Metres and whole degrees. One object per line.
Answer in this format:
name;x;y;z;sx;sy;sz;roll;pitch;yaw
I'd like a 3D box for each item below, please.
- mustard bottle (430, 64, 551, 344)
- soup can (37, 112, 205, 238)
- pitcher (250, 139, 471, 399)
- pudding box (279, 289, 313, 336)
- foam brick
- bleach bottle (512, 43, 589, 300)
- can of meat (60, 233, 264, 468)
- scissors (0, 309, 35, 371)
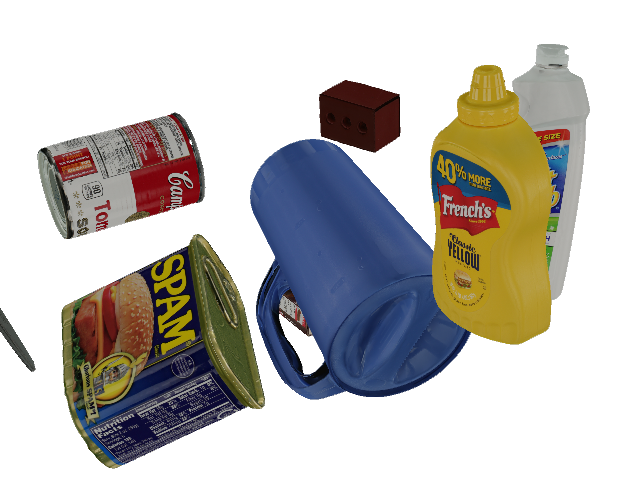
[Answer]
mustard bottle;0.117;-0.028;0.741;0.058;0.192;0.096;-21;31;-28
soup can;-0.142;-0.046;0.760;0.102;0.068;0.069;-18;7;-21
pitcher;0.016;0.020;0.953;0.149;0.145;0.243;-6;38;-24
pudding box;0.008;0.082;1.403;0.113;0.039;0.090;-14;26;-28
foam brick;0.043;-0.138;1.181;0.078;0.053;0.051;20;38;33
bleach bottle;0.209;-0.069;1.066;0.103;0.251;0.068;8;20;15
can of meat;-0.083;0.057;0.548;0.084;0.057;0.102;-26;39;7
scissors;-0.341;0.034;1.081;0.016;0.201;0.096;-26;26;23
